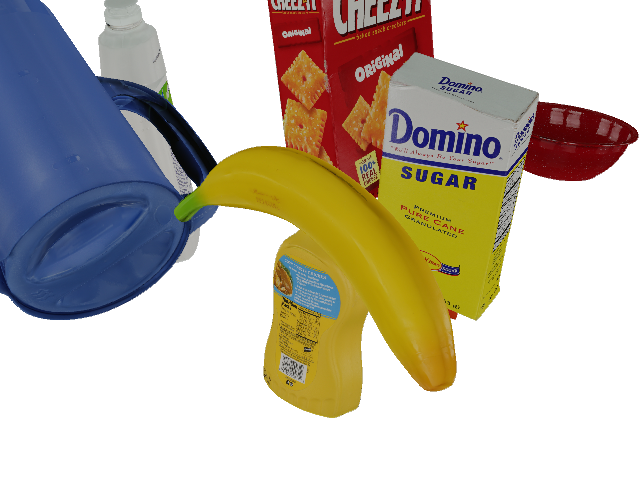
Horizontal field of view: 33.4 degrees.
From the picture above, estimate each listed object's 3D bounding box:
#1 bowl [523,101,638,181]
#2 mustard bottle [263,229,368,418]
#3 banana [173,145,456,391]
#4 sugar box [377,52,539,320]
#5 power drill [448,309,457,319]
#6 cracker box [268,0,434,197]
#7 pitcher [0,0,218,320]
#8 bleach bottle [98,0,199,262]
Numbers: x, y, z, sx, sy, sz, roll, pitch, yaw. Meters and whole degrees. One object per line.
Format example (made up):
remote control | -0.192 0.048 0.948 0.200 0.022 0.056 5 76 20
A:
bowl | 0.265 -0.107 1.182 0.162 0.055 0.162 5 23 -3
mustard bottle | 0.000 0.049 0.918 0.058 0.192 0.096 -13 27 -42
banana | 0.004 -0.001 0.548 0.198 0.070 0.037 33 24 35
sugar box | 0.088 -0.034 0.741 0.093 0.176 0.048 22 47 22
power drill | 0.061 0.059 1.231 0.187 0.057 0.184 -2 28 -1
cracker box | 0.038 -0.150 0.984 0.072 0.214 0.163 11 26 38
pitcher | -0.192 -0.074 0.776 0.145 0.243 0.149 -43 -32 15
bleach bottle | -0.158 -0.103 0.968 0.068 0.251 0.102 -5 36 -1
